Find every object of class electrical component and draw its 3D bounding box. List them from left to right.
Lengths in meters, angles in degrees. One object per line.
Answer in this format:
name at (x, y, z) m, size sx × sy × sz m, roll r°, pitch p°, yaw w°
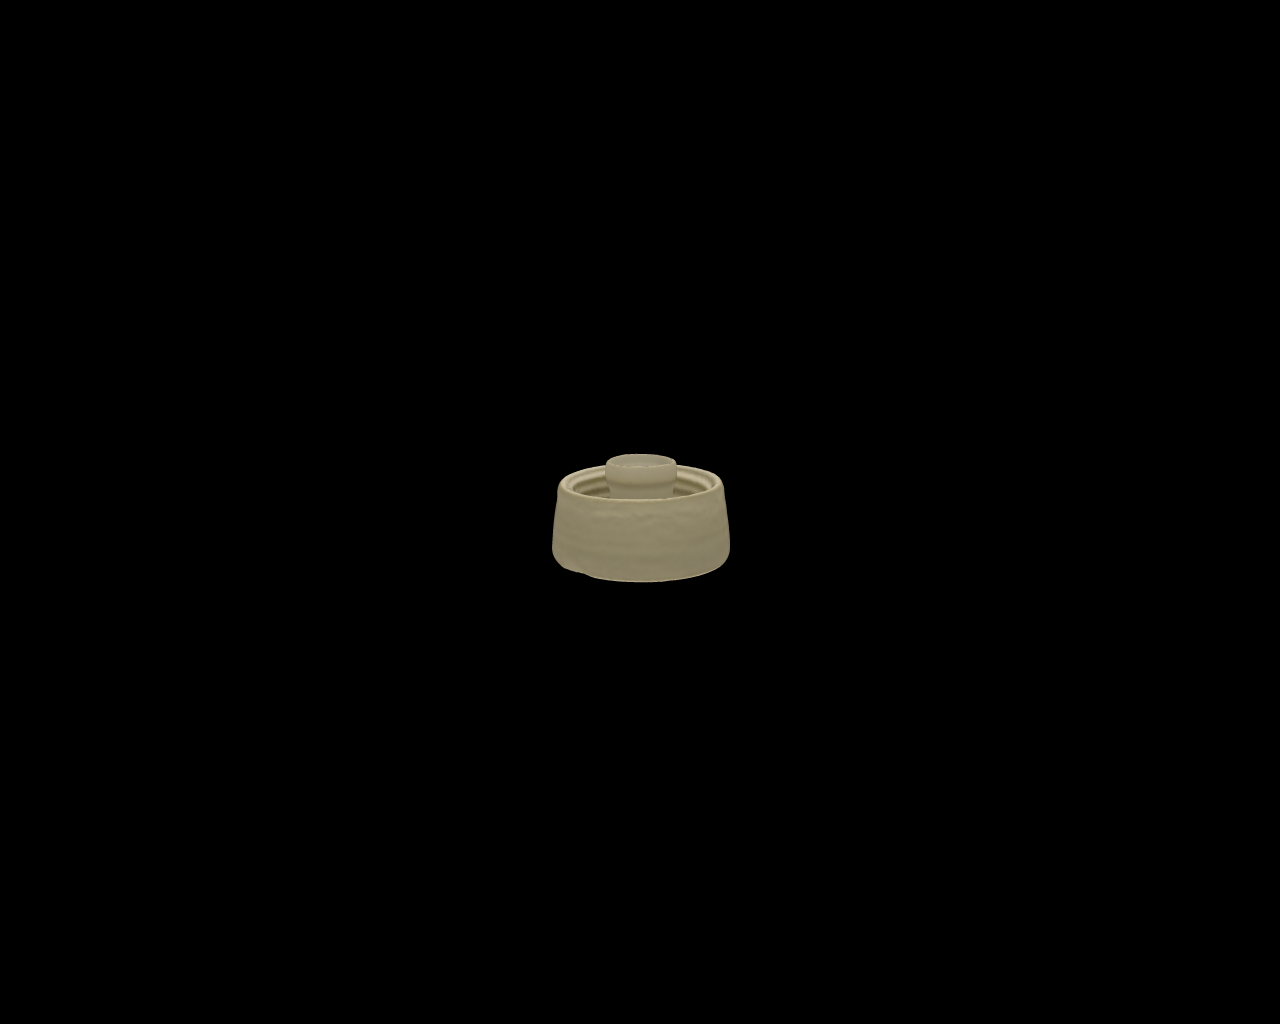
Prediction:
electrical component at (0.001, -0.003, 0.650) m, size 0.108 × 0.060 × 0.108 m, roll 0°, pitch 15°, yaw 0°
